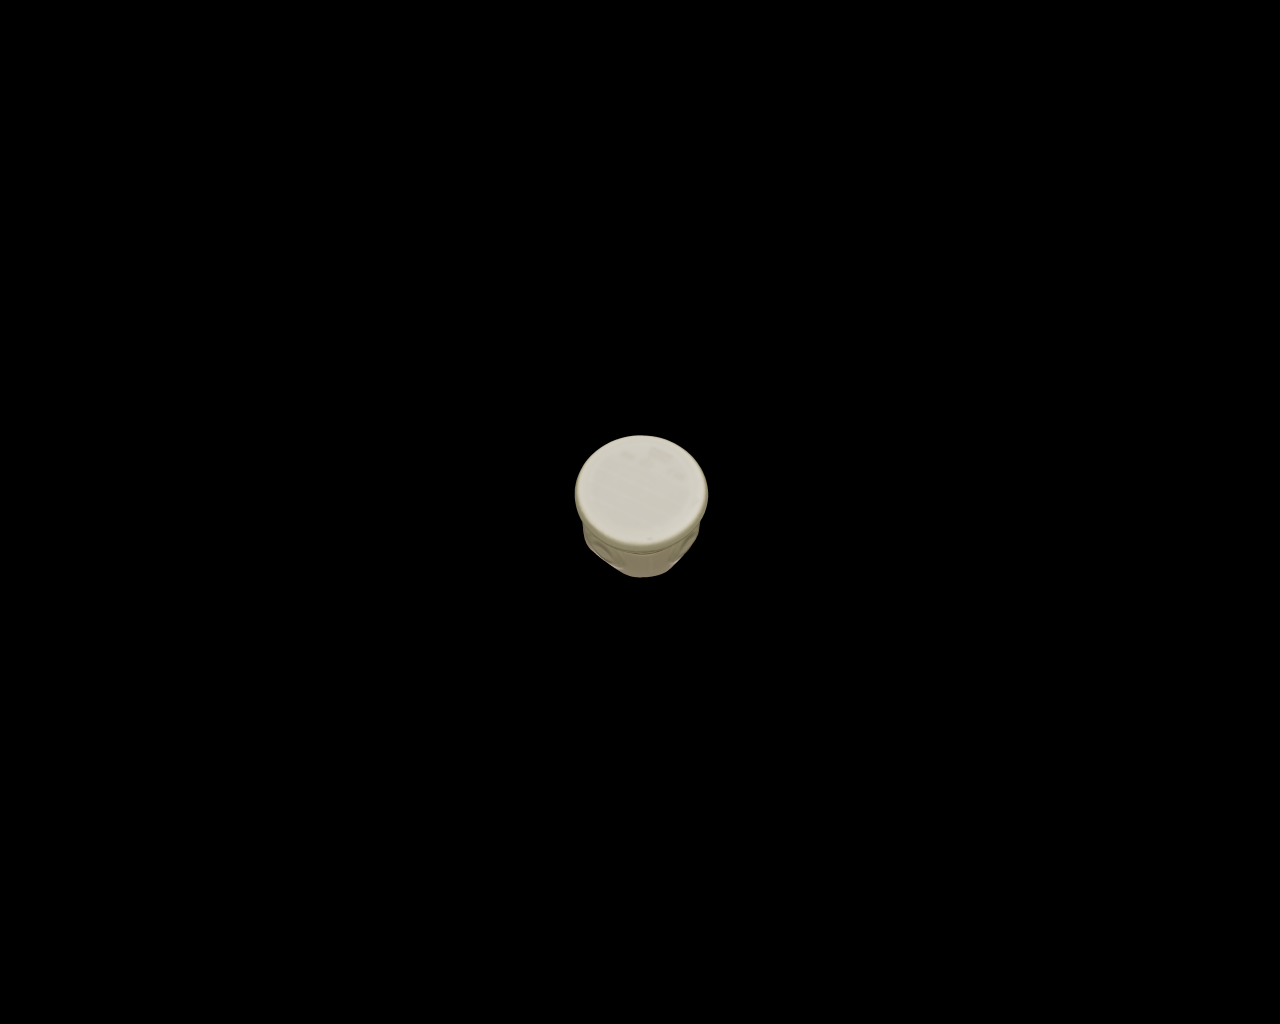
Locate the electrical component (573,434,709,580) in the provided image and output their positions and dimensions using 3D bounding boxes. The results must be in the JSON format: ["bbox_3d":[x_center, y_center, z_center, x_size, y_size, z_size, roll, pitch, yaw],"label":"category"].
[{"bbox_3d":[0.001,-0.003,0.650,0.080,0.080,0.051,0,-29,0],"label":"electrical component"}]
